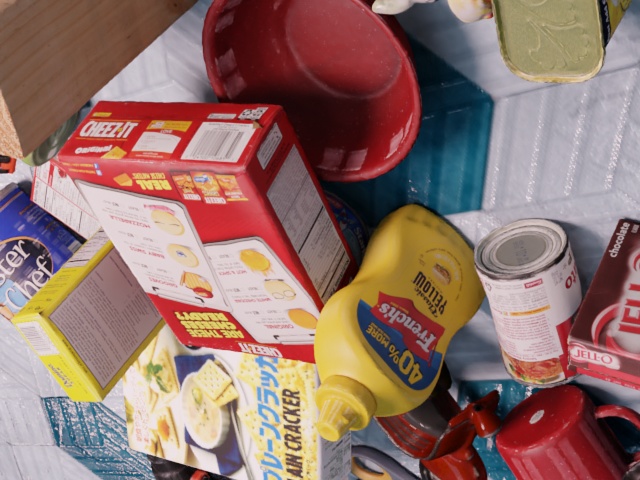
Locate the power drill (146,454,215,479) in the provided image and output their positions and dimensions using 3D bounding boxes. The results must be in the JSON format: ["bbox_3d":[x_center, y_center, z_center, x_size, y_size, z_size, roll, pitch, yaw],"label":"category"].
[{"bbox_3d":[-0.098,0.278,1.170,0.188,0.057,0.184,9,137,33],"label":"power drill"}]

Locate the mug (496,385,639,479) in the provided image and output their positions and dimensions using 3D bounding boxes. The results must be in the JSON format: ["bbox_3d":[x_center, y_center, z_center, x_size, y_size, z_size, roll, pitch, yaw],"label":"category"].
[{"bbox_3d":[0.199,0.163,0.823,0.117,0.093,0.081,-27,106,31],"label":"mug"}]

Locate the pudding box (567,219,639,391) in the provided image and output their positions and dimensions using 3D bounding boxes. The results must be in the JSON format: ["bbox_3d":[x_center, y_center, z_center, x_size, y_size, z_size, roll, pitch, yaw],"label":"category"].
[{"bbox_3d":[0.215,0.044,0.671,0.090,0.113,0.039,16,139,23],"label":"pudding box"}]

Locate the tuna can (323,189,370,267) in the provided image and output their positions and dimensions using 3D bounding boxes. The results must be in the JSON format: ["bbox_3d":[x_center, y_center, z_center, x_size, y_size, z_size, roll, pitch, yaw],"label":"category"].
[{"bbox_3d":[-0.006,0.001,0.850,0.086,0.033,0.086,19,135,20],"label":"tuna can"}]

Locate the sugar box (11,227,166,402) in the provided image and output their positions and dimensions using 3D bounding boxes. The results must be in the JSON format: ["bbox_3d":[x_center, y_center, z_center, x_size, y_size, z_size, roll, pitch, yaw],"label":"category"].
[{"bbox_3d":[-0.168,0.042,0.895,0.048,0.176,0.093,-8,123,38],"label":"sugar box"}]

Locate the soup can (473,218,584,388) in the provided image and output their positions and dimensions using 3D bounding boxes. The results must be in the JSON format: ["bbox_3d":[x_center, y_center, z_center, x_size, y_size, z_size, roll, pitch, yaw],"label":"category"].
[{"bbox_3d":[0.152,0.044,0.753,0.069,0.068,0.102,2,128,34],"label":"soup can"}]

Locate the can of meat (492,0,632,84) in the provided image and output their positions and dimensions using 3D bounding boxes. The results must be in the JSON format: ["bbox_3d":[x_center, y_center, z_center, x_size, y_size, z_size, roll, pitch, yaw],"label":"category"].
[{"bbox_3d":[0.131,-0.149,0.567,0.058,0.083,0.102,6,132,31],"label":"can of meat"}]

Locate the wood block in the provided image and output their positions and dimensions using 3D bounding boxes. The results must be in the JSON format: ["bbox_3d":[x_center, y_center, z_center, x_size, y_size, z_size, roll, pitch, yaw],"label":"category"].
[{"bbox_3d":[-0.172,-0.153,0.686,0.091,0.205,0.090,14,136,25],"label":"wood block"}]

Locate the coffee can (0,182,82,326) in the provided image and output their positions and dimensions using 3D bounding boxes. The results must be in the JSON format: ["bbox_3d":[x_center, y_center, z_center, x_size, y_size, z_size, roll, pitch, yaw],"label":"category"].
[{"bbox_3d":[-0.275,0.029,1.018,0.140,0.102,0.103,43,140,-8],"label":"coffee can"}]

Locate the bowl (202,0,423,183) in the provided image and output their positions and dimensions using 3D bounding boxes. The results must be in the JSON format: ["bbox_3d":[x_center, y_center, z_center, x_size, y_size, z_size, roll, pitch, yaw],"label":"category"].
[{"bbox_3d":[0.004,-0.118,0.711,0.162,0.055,0.162,20,138,19],"label":"bowl"}]

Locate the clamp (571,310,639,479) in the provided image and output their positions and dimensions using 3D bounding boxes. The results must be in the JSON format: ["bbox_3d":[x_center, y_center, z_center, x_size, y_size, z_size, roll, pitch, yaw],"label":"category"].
[{"bbox_3d":[0.283,0.111,0.715,0.210,0.036,0.164,-3,122,22],"label":"clamp"}]

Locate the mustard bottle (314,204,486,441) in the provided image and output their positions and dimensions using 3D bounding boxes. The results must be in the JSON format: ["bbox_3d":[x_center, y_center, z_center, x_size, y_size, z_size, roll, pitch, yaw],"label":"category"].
[{"bbox_3d":[0.048,0.066,0.751,0.096,0.191,0.058,49,139,-15],"label":"mustard bottle"}]

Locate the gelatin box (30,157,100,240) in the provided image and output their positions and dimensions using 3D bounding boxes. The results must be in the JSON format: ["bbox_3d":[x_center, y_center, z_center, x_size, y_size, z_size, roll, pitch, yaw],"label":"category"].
[{"bbox_3d":[-0.216,-0.043,0.961,0.089,0.030,0.073,35,141,8],"label":"gelatin box"}]

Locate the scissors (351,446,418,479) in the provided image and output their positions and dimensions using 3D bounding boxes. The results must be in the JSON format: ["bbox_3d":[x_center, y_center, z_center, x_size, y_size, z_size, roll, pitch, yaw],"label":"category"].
[{"bbox_3d":[0.100,0.231,1.011,0.202,0.016,0.096,-13,120,42],"label":"scissors"}]

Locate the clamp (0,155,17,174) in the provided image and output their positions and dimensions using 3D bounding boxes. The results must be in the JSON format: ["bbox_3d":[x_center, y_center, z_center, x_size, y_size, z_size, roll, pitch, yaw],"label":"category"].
[{"bbox_3d":[-0.348,-0.113,0.955,0.171,0.120,0.039,19,149,-13],"label":"clamp"}]

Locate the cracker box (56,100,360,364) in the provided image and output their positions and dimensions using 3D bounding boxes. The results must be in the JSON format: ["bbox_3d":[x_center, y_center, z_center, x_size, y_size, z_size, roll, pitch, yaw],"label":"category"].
[{"bbox_3d":[-0.068,-0.004,0.784,0.164,0.072,0.213,5,140,31],"label":"cracker box"}]
